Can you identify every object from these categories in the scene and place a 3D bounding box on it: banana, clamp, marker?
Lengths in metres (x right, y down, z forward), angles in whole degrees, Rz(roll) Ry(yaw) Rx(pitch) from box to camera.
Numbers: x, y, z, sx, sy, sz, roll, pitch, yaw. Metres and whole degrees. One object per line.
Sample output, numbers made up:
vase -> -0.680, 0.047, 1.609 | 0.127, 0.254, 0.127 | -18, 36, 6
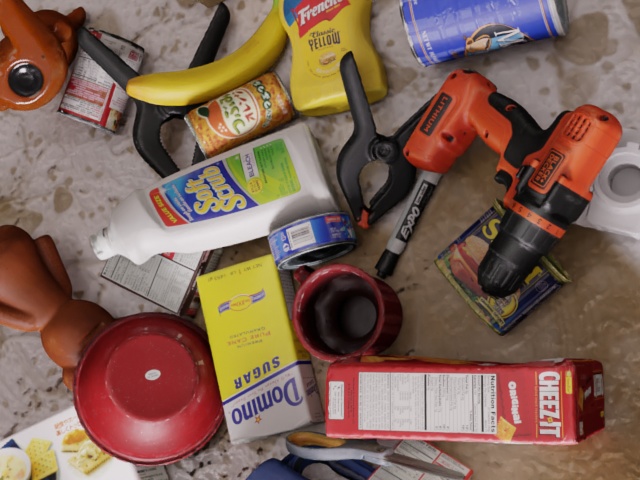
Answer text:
banana -> -0.105, -0.185, 1.119 | 0.197, 0.037, 0.069 | -34, 84, -12
clamp -> 0.053, -0.099, 1.045 | 0.120, 0.039, 0.171 | 23, 102, -2
clamp -> -0.169, -0.147, 1.141 | 0.164, 0.036, 0.210 | -5, 88, -8
marker -> 0.086, -0.017, 1.056 | 0.020, 0.020, 0.121 | 28, 95, 23

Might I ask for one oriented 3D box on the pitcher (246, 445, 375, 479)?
pitcher -> 0.030, 0.304, 0.989 | 0.243, 0.144, 0.149 | 24, 104, 19

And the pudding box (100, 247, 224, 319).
pudding box -> -0.170, 0.022, 1.146 | 0.114, 0.039, 0.090 | 24, 92, 25

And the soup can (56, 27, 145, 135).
soup can -> -0.243, -0.177, 1.185 | 0.069, 0.068, 0.102 | 21, 91, 23

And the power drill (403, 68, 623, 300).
power drill -> 0.158, -0.061, 0.956 | 0.184, 0.057, 0.188 | -57, 44, 8

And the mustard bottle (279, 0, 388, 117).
mustard bottle -> 0.008, -0.229, 1.094 | 0.096, 0.058, 0.191 | -13, 78, 19

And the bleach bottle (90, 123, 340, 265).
bleach bottle -> -0.112, -0.030, 1.086 | 0.251, 0.068, 0.102 | -21, 65, 7

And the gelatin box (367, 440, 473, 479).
gelatin box -> 0.089, 0.229, 0.990 | 0.073, 0.089, 0.030 | 29, 133, 22

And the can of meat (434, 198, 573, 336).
can of meat -> 0.169, 0.027, 0.998 | 0.084, 0.057, 0.102 | -43, 69, 15

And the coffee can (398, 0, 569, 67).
coffee can -> 0.155, -0.229, 1.010 | 0.140, 0.102, 0.103 | -10, 80, 21

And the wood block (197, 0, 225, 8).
wood block -> -0.128, -0.373, 1.151 | 0.090, 0.090, 0.206 | -20, 76, 18

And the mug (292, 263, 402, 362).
mug -> 0.022, 0.065, 1.038 | 0.117, 0.081, 0.093 | 39, 98, 22

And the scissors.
scissors -> 0.062, 0.192, 0.987 | 0.202, 0.096, 0.016 | 0, 101, 33

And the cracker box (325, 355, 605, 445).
cracker box -> 0.131, 0.137, 0.940 | 0.214, 0.164, 0.072 | -3, 84, 22

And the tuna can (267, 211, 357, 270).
tuna can -> -0.007, 0.001, 1.056 | 0.086, 0.086, 0.034 | -20, 78, 19

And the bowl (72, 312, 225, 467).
bowl -> -0.170, 0.144, 1.080 | 0.162, 0.055, 0.162 | 3, 71, -8

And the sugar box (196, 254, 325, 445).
sugar box -> -0.062, 0.111, 1.086 | 0.093, 0.048, 0.176 | -18, 76, 19
